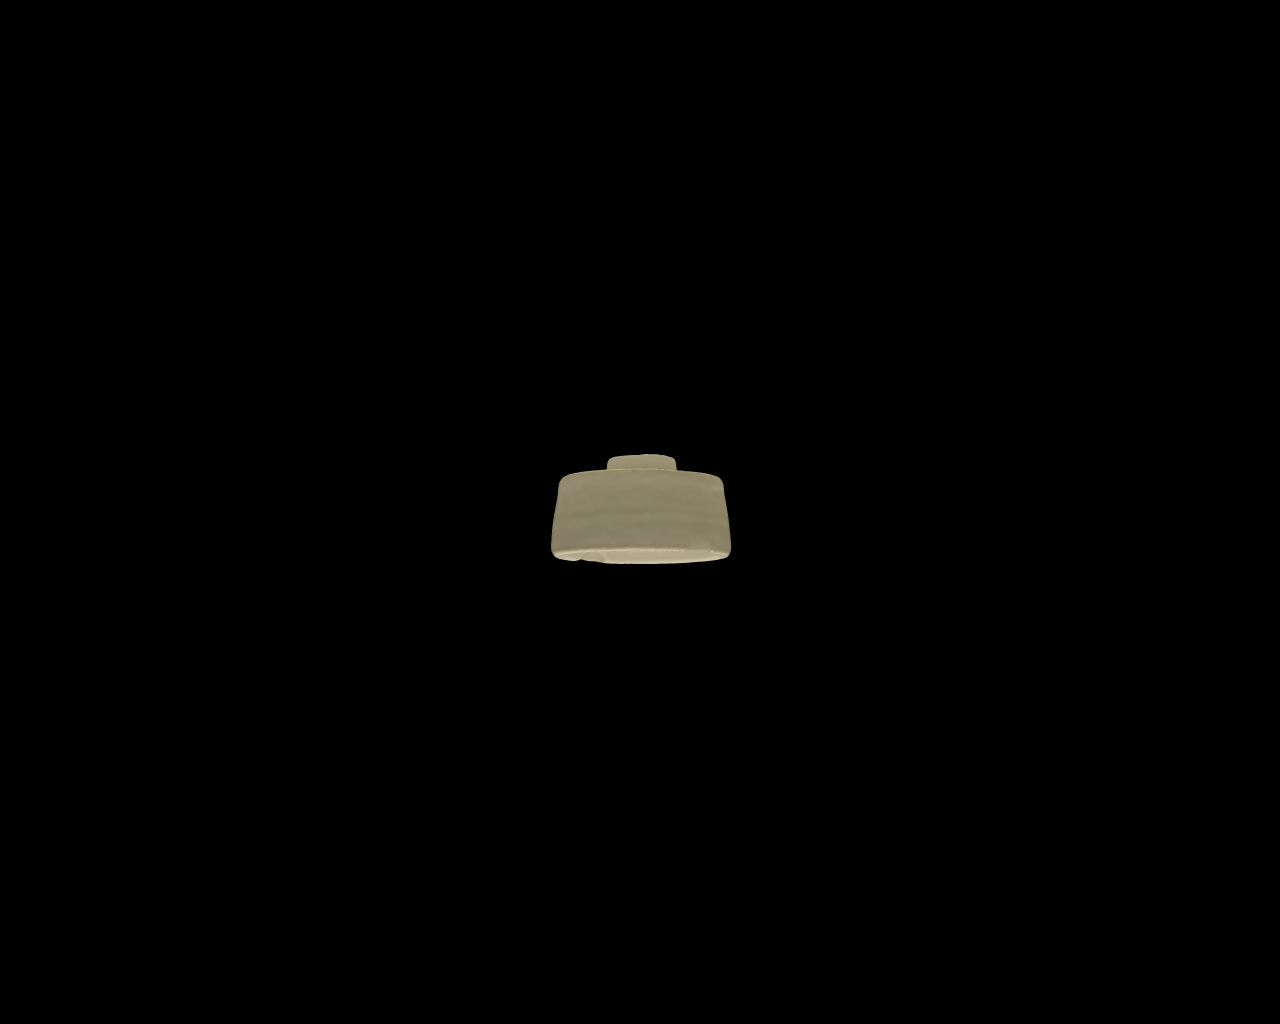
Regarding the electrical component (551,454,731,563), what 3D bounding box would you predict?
[{"bbox_3d":[0.001,-0.003,0.650,0.108,0.060,0.108,0,-7,0],"label":"electrical component"}]
